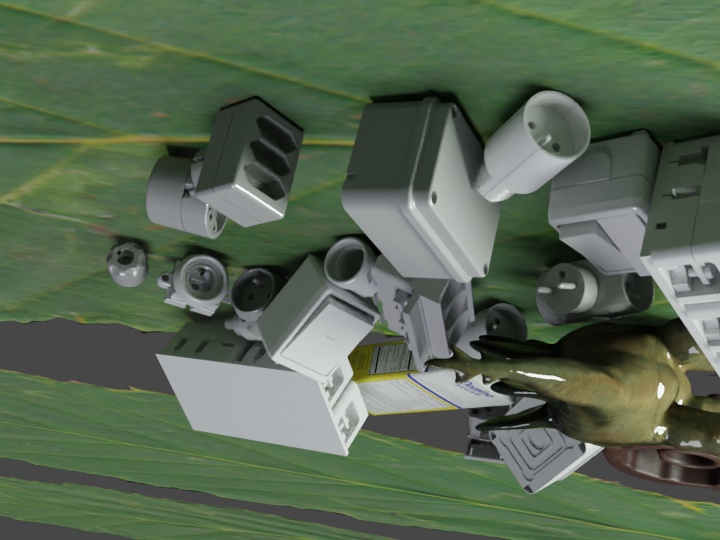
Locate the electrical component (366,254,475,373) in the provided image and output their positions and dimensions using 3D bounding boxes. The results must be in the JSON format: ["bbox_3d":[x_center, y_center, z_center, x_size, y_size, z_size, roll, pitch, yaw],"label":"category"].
[{"bbox_3d":[0.049,0.019,0.834,0.063,0.078,0.121,26,161,19],"label":"electrical component"}]

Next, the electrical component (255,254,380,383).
[{"bbox_3d":[-0.039,0.048,0.893,0.062,0.061,0.096,29,108,-35],"label":"electrical component"}]

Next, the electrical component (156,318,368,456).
[{"bbox_3d":[-0.094,0.111,1.058,0.186,0.060,0.105,4,130,30],"label":"electrical component"}]

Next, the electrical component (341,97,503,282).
[{"bbox_3d":[0.043,-0.048,0.676,0.057,0.078,0.113,2,155,28],"label":"electrical component"}]

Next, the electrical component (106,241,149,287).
[{"bbox_3d":[-0.204,-0.001,0.953,0.035,0.035,0.061,12,159,-1],"label":"electrical component"}]

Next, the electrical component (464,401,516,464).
[{"bbox_3d":[0.135,0.156,1.107,0.042,0.081,0.063,6,133,13],"label":"electrical component"}]

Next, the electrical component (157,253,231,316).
[{"bbox_3d":[-0.142,0.012,0.941,0.066,0.048,0.055,18,163,-14],"label":"electrical component"}]

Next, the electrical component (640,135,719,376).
[{"bbox_3d":[0.234,-0.001,0.645,0.062,0.089,0.150,-9,138,39],"label":"electrical component"}]

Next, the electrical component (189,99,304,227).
[{"bbox_3d":[-0.085,-0.066,0.709,0.077,0.065,0.047,-10,148,41],"label":"electrical component"}]

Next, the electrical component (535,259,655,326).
[{"bbox_3d":[0.161,0.014,0.788,0.079,0.043,0.077,4,167,-43],"label":"electrical component"}]

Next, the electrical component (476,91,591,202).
[{"bbox_3d":[0.098,-0.069,0.645,0.043,0.043,0.081,18,156,-14],"label":"electrical component"}]

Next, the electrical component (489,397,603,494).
[{"bbox_3d":[0.185,0.152,1.020,0.057,0.078,0.113,-19,157,-36],"label":"electrical component"}]

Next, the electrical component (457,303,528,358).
[{"bbox_3d":[0.104,0.060,0.934,0.043,0.043,0.081,21,155,-21],"label":"electrical component"}]

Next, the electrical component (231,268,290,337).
[{"bbox_3d":[-0.061,0.033,0.948,0.079,0.044,0.077,-5,152,24],"label":"electrical component"}]

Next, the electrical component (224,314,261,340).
[{"bbox_3d":[-0.103,0.050,1.021,0.061,0.035,0.035,-4,152,38],"label":"electrical component"}]

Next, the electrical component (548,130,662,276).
[{"bbox_3d":[0.168,-0.033,0.672,0.062,0.061,0.096,-8,150,38],"label":"electrical component"}]

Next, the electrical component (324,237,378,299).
[{"bbox_3d":[0.000,0.000,0.855,0.040,0.040,0.046,-4,158,32],"label":"electrical component"}]

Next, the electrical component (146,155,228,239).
[{"bbox_3d":[-0.122,-0.054,0.771,0.047,0.055,0.055,11,157,10],"label":"electrical component"}]
